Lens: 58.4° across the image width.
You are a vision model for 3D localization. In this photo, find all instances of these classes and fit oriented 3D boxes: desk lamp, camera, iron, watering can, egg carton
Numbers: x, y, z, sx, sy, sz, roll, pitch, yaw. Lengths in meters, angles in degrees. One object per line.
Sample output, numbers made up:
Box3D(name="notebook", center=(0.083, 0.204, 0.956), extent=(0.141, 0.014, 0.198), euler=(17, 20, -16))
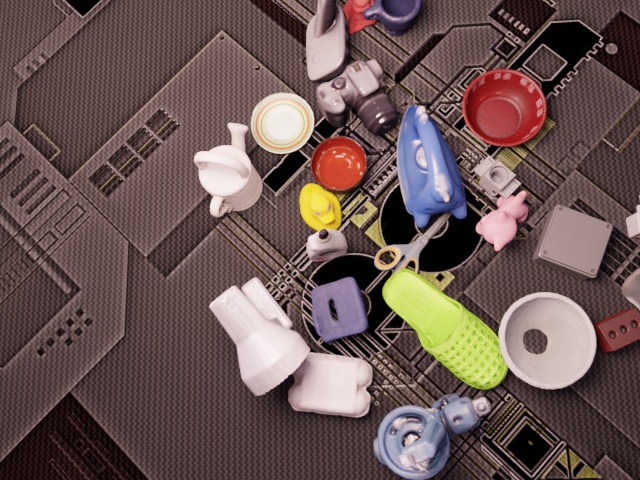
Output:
Box3D(name="desk lamp", center=(-0.111, 0.161, 0.998), extent=(0.118, 0.213, 0.203), euler=(-39, 78, -4))
Box3D(name="camera", center=(0.082, -0.273, 1.131), extent=(0.143, 0.101, 0.137), euler=(-31, 78, -2))
Box3D(name="iron", center=(0.203, -0.162, 1.079), extent=(0.118, 0.141, 0.258), euler=(-13, 78, 2))
Box3D(name="watering can", center=(-0.175, -0.133, 1.073), extent=(0.101, 0.194, 0.173), euler=(-8, 78, 3))
Box3D(name="egg carton", center=(0.019, 0.262, 1.042), extent=(0.150, 0.069, 0.107), euler=(4, 79, 5))

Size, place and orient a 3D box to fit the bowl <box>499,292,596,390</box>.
Box3D(name="bowl", center=(0.398, 0.180, 1.028), extent=(0.167, 0.075, 0.167), euler=(-1, 78, 4))

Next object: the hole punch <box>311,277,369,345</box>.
Box3D(name="hole punch", center=(0.034, 0.132, 1.056), extent=(0.101, 0.091, 0.108), euler=(-15, 78, 1))

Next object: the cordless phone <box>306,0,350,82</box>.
Box3D(name="cordless phone", center=(0.012, -0.410, 1.121), extent=(0.094, 0.185, 0.147), euler=(-5, 78, 3))

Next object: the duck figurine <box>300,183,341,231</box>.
Box3D(name="duck figurine", center=(-0.002, -0.067, 1.102), extent=(0.077, 0.086, 0.104), euler=(-30, 78, -2))

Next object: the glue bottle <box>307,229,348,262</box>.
Box3D(name="glue bottle", center=(0.010, 0.004, 1.042), extent=(0.078, 0.173, 0.037), euler=(-18, 77, 1))

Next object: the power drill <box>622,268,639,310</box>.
Box3D(name="power drill", center=(0.603, 0.079, 0.966), extent=(0.075, 0.208, 0.229), euler=(-44, 79, -5))

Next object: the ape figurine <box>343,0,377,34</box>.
Box3D(name="ape figurine", center=(0.083, -0.479, 1.178), extent=(0.077, 0.092, 0.076), euler=(15, 80, 7))

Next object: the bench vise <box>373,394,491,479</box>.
Box3D(name="bench vise", center=(0.180, 0.310, 0.943), extent=(0.207, 0.220, 0.121), euler=(-44, 78, -5))

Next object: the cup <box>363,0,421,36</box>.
Box3D(name="cup", center=(0.145, -0.457, 1.167), extent=(0.117, 0.095, 0.091), euler=(-19, 78, 0))

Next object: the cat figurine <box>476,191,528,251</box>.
Box3D(name="cat figurine", center=(0.339, -0.037, 1.055), extent=(0.067, 0.118, 0.128), euler=(38, 83, 11))
